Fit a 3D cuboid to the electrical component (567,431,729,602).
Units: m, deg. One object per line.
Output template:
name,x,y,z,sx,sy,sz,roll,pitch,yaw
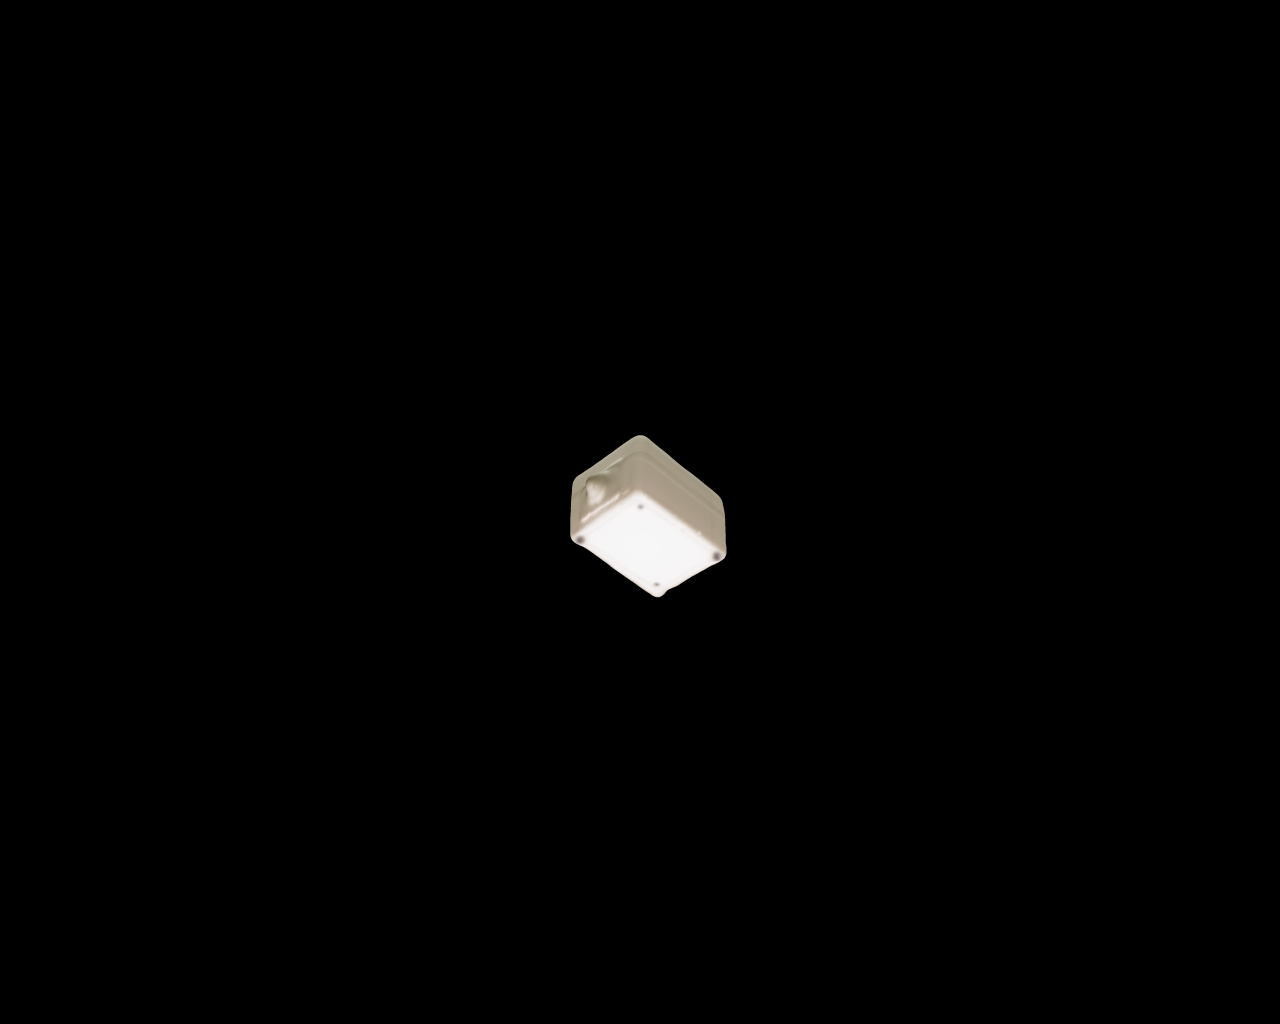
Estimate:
electrical component,0.001,-0.003,0.650,0.061,0.061,0.096,-33,-54,29
